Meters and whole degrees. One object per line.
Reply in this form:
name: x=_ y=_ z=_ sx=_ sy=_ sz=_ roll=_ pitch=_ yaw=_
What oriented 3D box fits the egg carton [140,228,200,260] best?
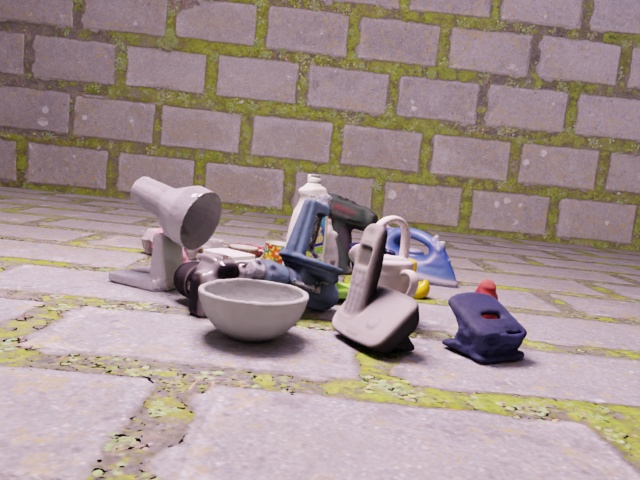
egg carton: x=-0.385 y=0.010 z=1.485 sx=0.149 sy=0.069 sz=0.107 roll=11 pitch=8 yaw=36

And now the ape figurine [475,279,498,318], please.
ape figurine: x=0.305 y=0.119 z=1.068 sx=0.078 sy=0.092 sz=0.076 roll=6 pitch=7 yaw=-1

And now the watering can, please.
watering can: x=0.113 y=0.051 z=1.037 sx=0.172 sy=0.194 sz=0.101 roll=10 pitch=8 yaw=34

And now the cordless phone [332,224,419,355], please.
cordless phone: x=0.091 y=0.072 z=0.881 sx=0.094 sy=0.185 sz=0.147 roll=2 pitch=8 yaw=-32

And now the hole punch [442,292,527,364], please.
hole punch: x=0.262 y=0.135 z=0.896 sx=0.109 sy=0.091 sz=0.100 roll=2 pitch=8 yaw=-31

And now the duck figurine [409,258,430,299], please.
duck figurine: x=0.201 y=0.084 z=1.303 sx=0.104 sy=0.086 sz=0.078 roll=10 pitch=8 yaw=30

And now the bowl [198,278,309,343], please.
bowl: x=-0.101 y=0.110 z=0.861 sx=0.167 sy=0.075 sz=0.167 roll=6 pitch=7 yaw=0

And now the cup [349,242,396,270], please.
cup: x=0.125 y=0.060 z=1.400 sx=0.117 sy=0.095 sz=0.092 roll=9 pitch=7 yaw=23

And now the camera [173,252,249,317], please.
camera: x=-0.186 y=0.069 z=1.019 sx=0.144 sy=0.101 sz=0.136 roll=-1 pitch=9 yaw=-45

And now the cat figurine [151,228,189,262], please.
cat figurine: x=-0.340 y=0.012 z=1.299 sx=0.067 sy=0.118 sz=0.128 roll=7 pitch=7 yaw=6

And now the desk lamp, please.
desk lamp: x=-0.302 y=-0.012 z=1.118 sx=0.202 sy=0.213 sz=0.118 roll=9 pitch=7 yaw=23

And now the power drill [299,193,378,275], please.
power drill: x=0.037 y=-0.020 z=1.516 sx=0.228 sy=0.208 sz=0.076 roll=9 pitch=7 yaw=24

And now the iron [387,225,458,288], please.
iron: x=0.259 y=0.035 z=1.536 sx=0.257 sy=0.141 sz=0.119 roll=11 pitch=8 yaw=37

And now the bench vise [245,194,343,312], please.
bench vise: x=-0.031 y=0.027 z=1.004 sx=0.121 sy=0.220 sz=0.208 roll=9 pitch=7 yaw=25

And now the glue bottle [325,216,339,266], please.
glue bottle: x=0.013 y=0.005 z=1.431 sx=0.078 sy=0.173 sz=0.037 roll=3 pitch=7 yaw=-24
